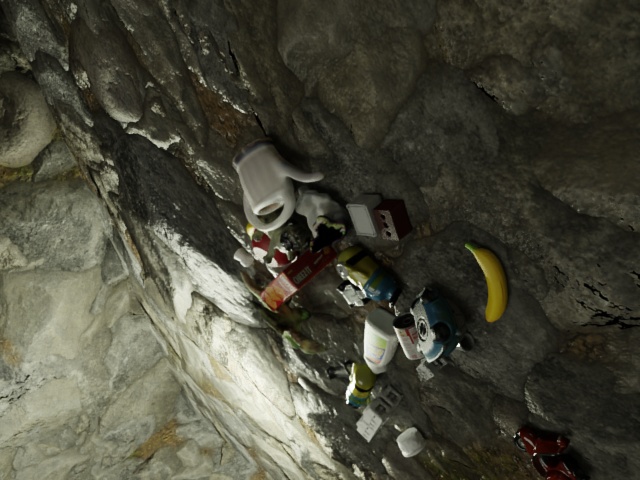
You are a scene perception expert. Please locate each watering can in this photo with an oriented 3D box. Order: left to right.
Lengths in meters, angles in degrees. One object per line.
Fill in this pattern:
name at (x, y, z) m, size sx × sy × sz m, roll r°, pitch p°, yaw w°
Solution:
watering can at (-0.114, -0.159, 1.287) m, size 0.342 × 0.105 × 0.226 m, roll -37°, pitch 73°, yaw 48°

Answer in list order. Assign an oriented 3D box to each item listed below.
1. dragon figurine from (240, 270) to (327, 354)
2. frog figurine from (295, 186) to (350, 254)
dragon figurine at (-0.140, 0.213, 1.572) m, size 0.414 × 0.122 × 0.240 m, roll 38°, pitch 176°, yaw 17°
frog figurine at (0.004, -0.065, 1.286) m, size 0.134 × 0.123 × 0.163 m, roll 78°, pitch 176°, yaw -45°
